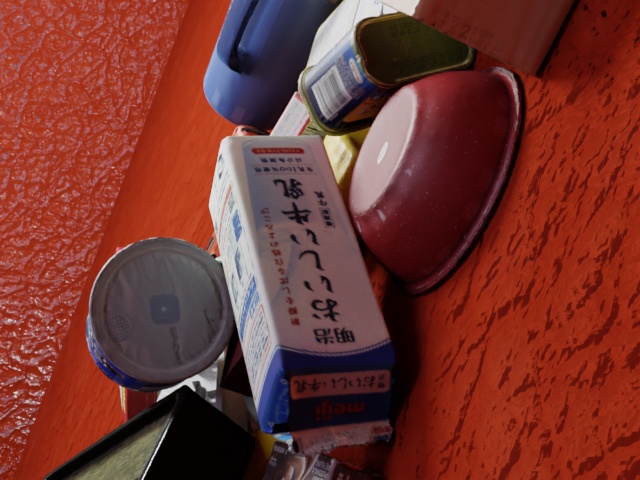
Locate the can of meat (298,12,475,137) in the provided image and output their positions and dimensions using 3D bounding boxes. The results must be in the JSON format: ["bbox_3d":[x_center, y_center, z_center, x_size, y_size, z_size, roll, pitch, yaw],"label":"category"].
[{"bbox_3d":[0.048,-0.122,0.763,0.084,0.101,0.057,-33,77,59],"label":"can of meat"}]

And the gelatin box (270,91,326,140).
[{"bbox_3d":[-0.012,-0.072,0.871,0.030,0.073,0.089,42,110,33],"label":"gelatin box"}]

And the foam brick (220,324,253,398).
[{"bbox_3d":[-0.024,0.085,0.763,0.053,0.078,0.051,125,160,-44],"label":"foam brick"}]

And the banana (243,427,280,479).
[{"bbox_3d":[-0.049,0.185,0.792,0.198,0.037,0.070,-61,34,26],"label":"banana"}]

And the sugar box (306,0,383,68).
[{"bbox_3d":[0.041,-0.189,0.968,0.176,0.048,0.093,-28,43,61],"label":"sugar box"}]

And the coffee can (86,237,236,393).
[{"bbox_3d":[-0.124,0.061,0.808,0.140,0.102,0.103,140,149,-73],"label":"coffee can"}]

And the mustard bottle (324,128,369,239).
[{"bbox_3d":[-0.005,0.001,0.842,0.192,0.058,0.096,-61,17,22],"label":"mustard bottle"}]

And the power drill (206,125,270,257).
[{"bbox_3d":[-0.094,-0.019,1.168,0.187,0.057,0.185,-86,21,-44],"label":"power drill"}]

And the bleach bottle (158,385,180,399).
[{"bbox_3d":[-0.114,0.141,1.011,0.103,0.068,0.251,-6,60,67],"label":"bleach bottle"}]

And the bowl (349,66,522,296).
[{"bbox_3d":[0.063,-0.048,0.692,0.162,0.055,0.162,-58,19,33],"label":"bowl"}]

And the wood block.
[{"bbox_3d":[0.127,-0.215,0.641,0.206,0.090,0.091,-64,16,12],"label":"wood block"}]

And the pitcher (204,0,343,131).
[{"bbox_3d":[-0.046,-0.231,1.143,0.243,0.149,0.145,122,150,-43],"label":"pitcher"}]

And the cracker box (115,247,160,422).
[{"bbox_3d":[-0.193,0.108,1.214,0.214,0.072,0.164,-140,50,-73],"label":"cracker box"}]

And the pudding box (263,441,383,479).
[{"bbox_3d":[-0.009,0.177,0.660,0.114,0.039,0.090,-15,55,71],"label":"pudding box"}]
